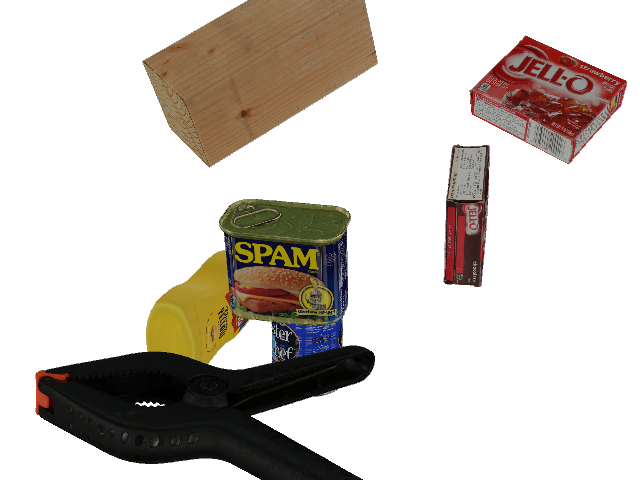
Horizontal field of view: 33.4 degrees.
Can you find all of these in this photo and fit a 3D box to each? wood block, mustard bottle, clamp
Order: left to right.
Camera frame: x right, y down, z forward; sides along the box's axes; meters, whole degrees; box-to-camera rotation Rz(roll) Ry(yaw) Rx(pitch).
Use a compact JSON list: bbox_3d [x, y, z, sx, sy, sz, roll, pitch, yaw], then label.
[{"bbox_3d":[-0.107,0.065,1.108,0.058,0.096,0.191,12,29,21],"label":"mustard bottle"},{"bbox_3d":[-0.061,0.097,0.635,0.210,0.036,0.164,9,23,5],"label":"clamp"},{"bbox_3d":[-0.056,-0.176,1.057,0.206,0.091,0.090,-33,49,-14],"label":"wood block"}]

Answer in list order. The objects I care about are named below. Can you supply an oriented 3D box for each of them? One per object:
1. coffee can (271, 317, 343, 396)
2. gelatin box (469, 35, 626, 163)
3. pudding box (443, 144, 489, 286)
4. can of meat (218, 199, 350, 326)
[{"bbox_3d":[-0.018,0.134,1.498,0.103,0.140,0.103,0,18,0],"label":"coffee can"},{"bbox_3d":[0.166,-0.106,0.785,0.089,0.073,0.030,32,-29,26],"label":"gelatin box"},{"bbox_3d":[0.135,-0.025,0.981,0.039,0.090,0.113,3,32,7],"label":"pudding box"},{"bbox_3d":[-0.027,0.019,0.861,0.102,0.084,0.057,5,30,13],"label":"can of meat"}]
